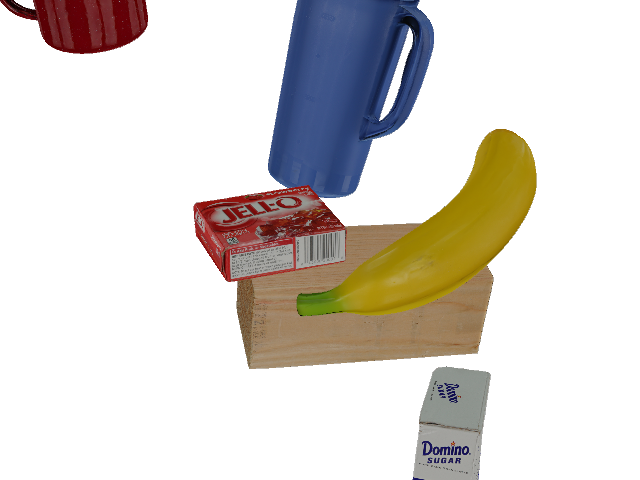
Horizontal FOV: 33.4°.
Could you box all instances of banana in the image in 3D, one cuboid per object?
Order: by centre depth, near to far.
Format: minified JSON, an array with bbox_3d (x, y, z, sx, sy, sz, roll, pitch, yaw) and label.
[{"bbox_3d":[0.072,-0.013,0.564,0.070,0.037,0.197,20,41,34],"label":"banana"}]

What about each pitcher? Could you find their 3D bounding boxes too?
[{"bbox_3d":[0.025,-0.171,1.192,0.145,0.243,0.149,10,22,-11],"label":"pitcher"}]

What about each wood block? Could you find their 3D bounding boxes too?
[{"bbox_3d":[0.034,0.047,0.943,0.206,0.090,0.091,-3,35,-12],"label":"wood block"}]

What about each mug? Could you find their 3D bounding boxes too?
[{"bbox_3d":[-0.185,-0.190,0.790,0.117,0.081,0.093,-3,36,2],"label":"mug"}]

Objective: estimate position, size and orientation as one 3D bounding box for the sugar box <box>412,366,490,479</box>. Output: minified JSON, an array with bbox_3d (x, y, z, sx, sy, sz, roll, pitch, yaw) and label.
[{"bbox_3d":[0.082,0.183,0.721,0.048,0.176,0.093,6,17,11],"label":"sugar box"}]

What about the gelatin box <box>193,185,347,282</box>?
[{"bbox_3d":[-0.036,-0.007,0.737,0.089,0.030,0.073,-9,29,-19],"label":"gelatin box"}]
